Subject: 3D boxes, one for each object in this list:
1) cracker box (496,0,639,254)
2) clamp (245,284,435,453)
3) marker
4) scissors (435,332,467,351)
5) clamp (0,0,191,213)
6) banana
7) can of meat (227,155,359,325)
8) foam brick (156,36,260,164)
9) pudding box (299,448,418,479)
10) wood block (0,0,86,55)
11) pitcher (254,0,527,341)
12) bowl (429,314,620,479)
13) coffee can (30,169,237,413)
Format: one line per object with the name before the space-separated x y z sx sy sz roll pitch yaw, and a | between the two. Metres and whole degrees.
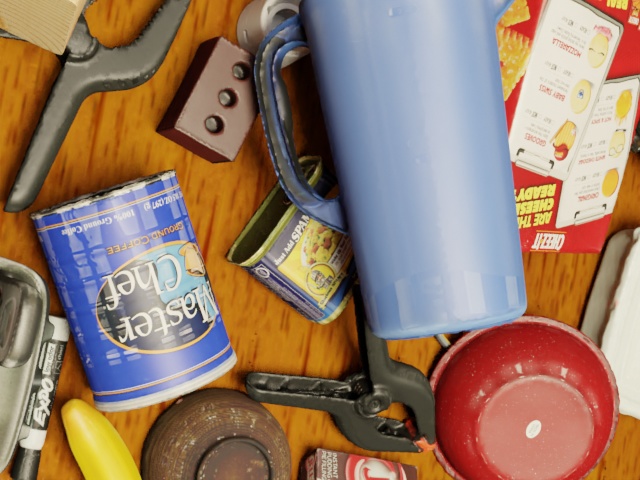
cracker box | 0.174 -0.101 0.823 0.163 0.072 0.214 2 106 -43
clamp | 0.025 0.118 0.815 0.120 0.039 0.171 -30 123 9
marker | -0.195 0.113 0.747 0.020 0.020 0.121 13 85 -23
scissors | 0.146 0.113 0.893 0.096 0.016 0.202 -25 101 -21
clamp | -0.172 -0.125 0.742 0.209 0.036 0.164 -26 98 -22
banana | -0.140 0.203 0.750 0.037 0.069 0.198 -12 90 9
can of meat | -0.005 0.001 0.806 0.084 0.058 0.102 39 77 -21
foam brick | -0.075 -0.101 0.777 0.053 0.051 0.078 29 80 -21
pudding box | 0.030 0.221 0.810 0.090 0.039 0.113 14 57 -22
wood block | -0.165 -0.241 0.694 0.090 0.091 0.206 24 72 -15
pitcher | 0.058 -0.057 0.727 0.144 0.149 0.243 -7 87 -33
bowl | 0.166 0.143 0.849 0.162 0.055 0.162 0 100 -1
coffee can | -0.126 0.033 0.730 0.102 0.103 0.140 -20 98 -21
